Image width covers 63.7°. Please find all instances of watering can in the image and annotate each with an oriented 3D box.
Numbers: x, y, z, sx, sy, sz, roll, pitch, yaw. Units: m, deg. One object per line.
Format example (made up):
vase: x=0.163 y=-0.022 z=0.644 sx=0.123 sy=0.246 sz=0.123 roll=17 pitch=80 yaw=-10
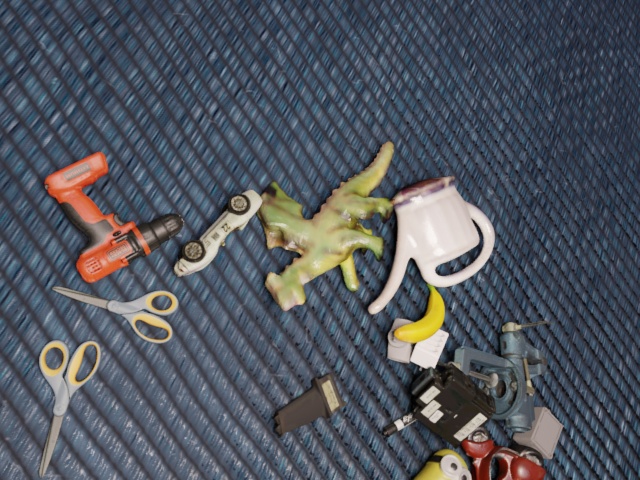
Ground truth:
watering can: x=0.209 y=-0.004 z=1.042 sx=0.350 sy=0.103 sz=0.225 roll=-21 pitch=85 yaw=-25

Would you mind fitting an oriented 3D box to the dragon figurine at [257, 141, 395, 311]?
dragon figurine: x=0.003 y=-0.050 z=0.984 sx=0.242 sy=0.120 sz=0.419 roll=17 pitch=63 yaw=-9
